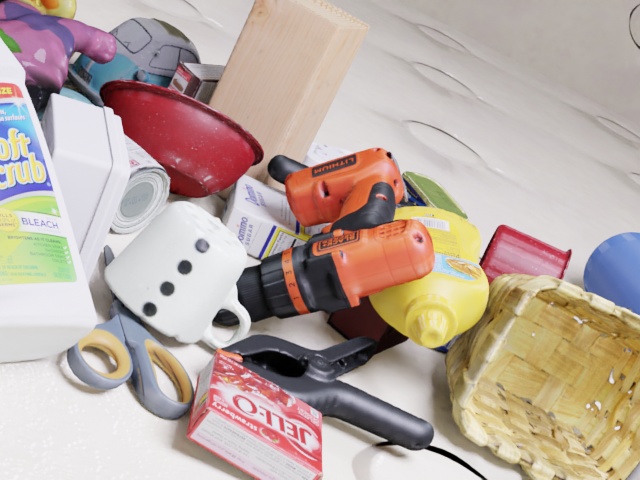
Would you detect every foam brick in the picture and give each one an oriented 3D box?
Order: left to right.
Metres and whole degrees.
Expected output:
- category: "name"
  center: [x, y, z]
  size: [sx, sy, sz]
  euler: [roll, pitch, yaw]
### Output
- category: "foam brick"
  center: [0.053, 0.061, 0.932]
  size: [0.051, 0.053, 0.078]
  euler: [37, 24, 22]

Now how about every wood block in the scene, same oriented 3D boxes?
- category: "wood block"
  center: [-0.046, -0.141, 1.062]
  size: [0.091, 0.206, 0.090]
  euler: [32, 21, 14]

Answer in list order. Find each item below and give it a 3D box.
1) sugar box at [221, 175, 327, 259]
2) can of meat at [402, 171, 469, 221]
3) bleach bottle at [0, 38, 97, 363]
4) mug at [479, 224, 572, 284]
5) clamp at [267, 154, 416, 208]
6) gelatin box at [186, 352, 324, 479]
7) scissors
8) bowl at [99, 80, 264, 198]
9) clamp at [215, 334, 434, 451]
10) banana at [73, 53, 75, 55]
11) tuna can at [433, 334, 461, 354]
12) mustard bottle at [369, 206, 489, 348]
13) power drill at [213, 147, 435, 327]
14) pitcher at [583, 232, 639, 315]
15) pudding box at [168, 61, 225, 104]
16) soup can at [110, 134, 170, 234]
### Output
- category: "sugar box"
  center: [-0.007, 0.001, 1.008]
  size: [0.176, 0.048, 0.093]
  euler: [21, 21, -8]
- category: "can of meat"
  center: [0.103, -0.014, 1.123]
  size: [0.057, 0.084, 0.102]
  euler: [15, 24, -30]
- category: "bleach bottle"
  center: [-0.220, -0.049, 0.676]
  size: [0.102, 0.068, 0.251]
  euler: [3, 61, -49]
- category: "mug"
  center: [0.212, 0.037, 1.152]
  size: [0.081, 0.093, 0.117]
  euler: [25, -10, 6]
- category: "clamp"
  center: [0.069, -0.028, 1.041]
  size: [0.210, 0.036, 0.164]
  euler: [36, 27, 21]
- category: "gelatin box"
  center: [-0.040, 0.120, 0.692]
  size: [0.089, 0.030, 0.073]
  euler: [33, 18, -12]
- category: "scissors"
  center: [-0.150, 0.052, 0.744]
  size: [0.096, 0.016, 0.202]
  euler: [16, 24, -43]
- category: "bowl"
  center: [-0.134, -0.082, 0.970]
  size: [0.162, 0.055, 0.162]
  euler: [19, -15, 5]
- category: "clamp"
  center: [0.002, 0.109, 0.774]
  size: [0.171, 0.039, 0.120]
  euler: [4, 25, -37]
- category: "banana"
  center: [-0.308, -0.209, 1.143]
  size: [0.069, 0.037, 0.197]
  euler: [13, 18, 8]
- category: "tuna can"
  center: [0.110, 0.071, 1.005]
  size: [0.086, 0.034, 0.086]
  euler: [24, 21, -10]
- category: "mustard bottle"
  center: [0.088, 0.034, 0.873]
  size: [0.096, 0.058, 0.191]
  euler: [9, 24, 0]
- category: "power drill"
  center: [0.001, -0.002, 0.872]
  size: [0.184, 0.057, 0.187]
  euler: [-14, 27, 11]
- category: "pitcher"
  center: [0.393, 0.086, 1.196]
  size: [0.149, 0.145, 0.243]
  euler: [60, 6, -22]
- category: "pudding box"
  center: [-0.120, -0.140, 1.133]
  size: [0.039, 0.090, 0.113]
  euler: [39, 24, 23]
- category: "soup can"
  center: [-0.183, -0.060, 0.899]
  size: [0.102, 0.069, 0.068]
  euler: [39, 23, 26]
